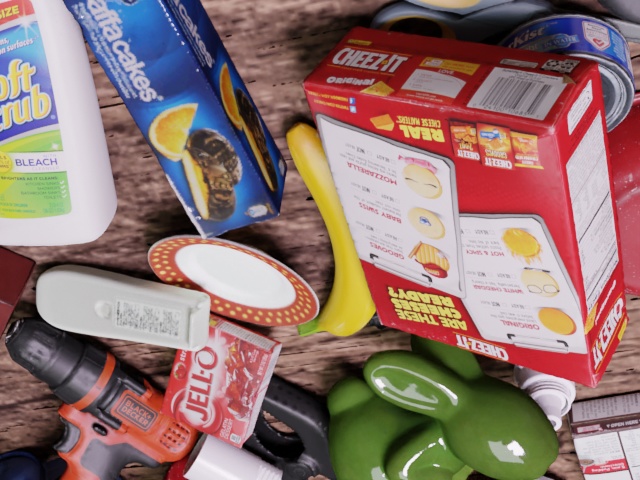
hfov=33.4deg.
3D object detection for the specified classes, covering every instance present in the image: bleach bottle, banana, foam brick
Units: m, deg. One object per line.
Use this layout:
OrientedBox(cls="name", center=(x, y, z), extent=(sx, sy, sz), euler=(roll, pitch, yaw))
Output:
OrientedBox(cls="bleach bottle", center=(-0.200, -0.115, 0.682), extent=(0.102, 0.068, 0.251), euler=(1, 126, 8))
OrientedBox(cls="banana", center=(0.014, 0.005, 0.760), extent=(0.069, 0.037, 0.198), euler=(2, 129, 4))
OrientedBox(cls="foam brick", center=(-0.262, 0.048, 0.824), extent=(0.051, 0.053, 0.078), euler=(26, 127, -12))

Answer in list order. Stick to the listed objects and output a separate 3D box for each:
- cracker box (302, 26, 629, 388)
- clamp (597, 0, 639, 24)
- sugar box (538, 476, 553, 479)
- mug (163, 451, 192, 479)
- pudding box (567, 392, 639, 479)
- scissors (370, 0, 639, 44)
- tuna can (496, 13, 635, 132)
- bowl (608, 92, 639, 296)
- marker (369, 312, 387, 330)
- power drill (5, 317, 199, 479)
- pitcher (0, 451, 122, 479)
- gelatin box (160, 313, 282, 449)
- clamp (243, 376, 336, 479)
OrientedBox(cls="cracker box", center=(0.096, -0.020, 0.660), extent=(0.164, 0.072, 0.213), euler=(15, 142, 34))
OrientedBox(cls="clamp", center=(0.161, -0.166, 0.601), extent=(0.171, 0.039, 0.120), euler=(36, 125, -19))
OrientedBox(cls="sugar box", center=(0.139, 0.260, 0.927), extent=(0.093, 0.048, 0.176), euler=(27, 127, -39))
OrientedBox(cls="mug", center=(-0.112, 0.239, 0.914), extent=(0.093, 0.117, 0.082), euler=(43, 133, 19))
OrientedBox(cls="pudding box", center=(0.255, 0.174, 0.859), extent=(0.090, 0.039, 0.113), euler=(-13, 127, 17))
OrientedBox(cls="scissors", center=(0.118, -0.125, 0.656), extent=(0.201, 0.016, 0.096), euler=(22, 130, -10))
OrientedBox(cls="tuna can", center=(0.146, -0.095, 0.649), extent=(0.086, 0.033, 0.086), euler=(2, 145, 1))
OrientedBox(cls="bowl", center=(0.223, -0.016, 0.700), extent=(0.162, 0.055, 0.162), euler=(3, 127, 4))
OrientedBox(cls="marker", center=(0.090, 0.042, 0.790), extent=(0.121, 0.020, 0.020), euler=(-20, 123, 22))
OrientedBox(cls="power drill", center=(-0.212, 0.174, 0.851), extent=(0.184, 0.057, 0.187), euler=(39, 82, -24))
OrientedBox(cls="pitcher", center=(-0.227, 0.309, 0.989), extent=(0.149, 0.145, 0.242), euler=(-9, 132, 37))
OrientedBox(cls="gelatin box", center=(-0.079, 0.108, 0.833), extent=(0.073, 0.030, 0.089), euler=(22, 109, 10))
OrientedBox(cls="clamp", center=(-0.001, 0.184, 0.901), extent=(0.165, 0.036, 0.210), euler=(-13, 123, 28))
